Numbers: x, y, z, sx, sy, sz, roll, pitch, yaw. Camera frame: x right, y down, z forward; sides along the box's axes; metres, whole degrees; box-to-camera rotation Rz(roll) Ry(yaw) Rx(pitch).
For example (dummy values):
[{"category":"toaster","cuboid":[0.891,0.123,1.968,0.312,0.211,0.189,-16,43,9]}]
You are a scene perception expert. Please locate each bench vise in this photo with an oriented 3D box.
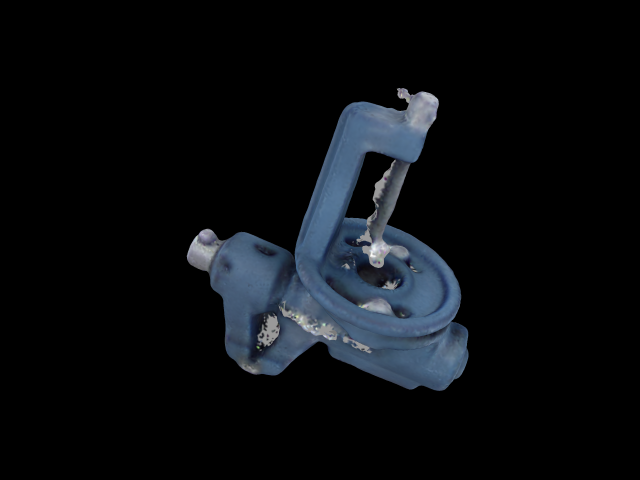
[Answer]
[{"category":"bench vise","cuboid":[0.004,0.008,0.390,0.207,0.220,0.121,-1,31,-2]}]
